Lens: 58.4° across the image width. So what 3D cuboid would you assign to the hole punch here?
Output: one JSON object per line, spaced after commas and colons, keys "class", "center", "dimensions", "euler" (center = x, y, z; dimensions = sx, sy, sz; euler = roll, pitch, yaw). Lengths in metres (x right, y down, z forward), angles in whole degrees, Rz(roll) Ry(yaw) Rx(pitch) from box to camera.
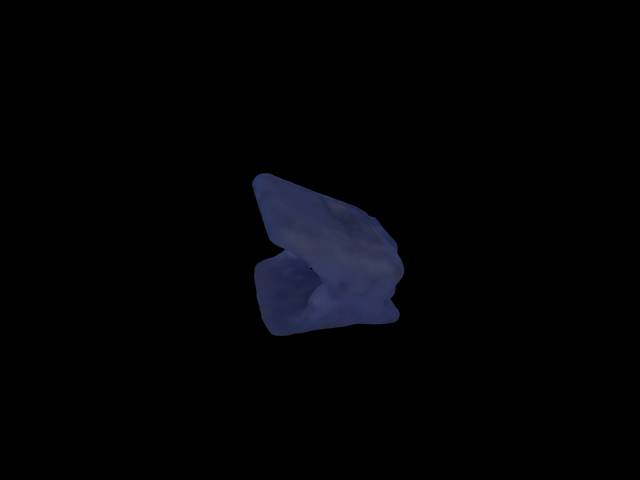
{"class": "hole punch", "center": [0.004, 0.001, 0.400], "dimensions": [0.101, 0.091, 0.108], "euler": [-6, 28, -11]}
